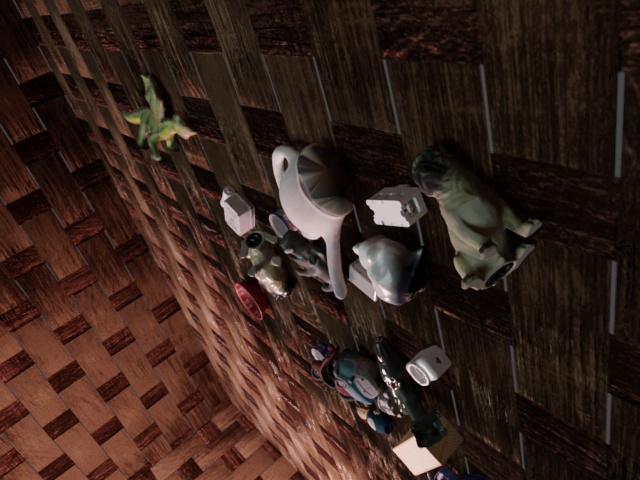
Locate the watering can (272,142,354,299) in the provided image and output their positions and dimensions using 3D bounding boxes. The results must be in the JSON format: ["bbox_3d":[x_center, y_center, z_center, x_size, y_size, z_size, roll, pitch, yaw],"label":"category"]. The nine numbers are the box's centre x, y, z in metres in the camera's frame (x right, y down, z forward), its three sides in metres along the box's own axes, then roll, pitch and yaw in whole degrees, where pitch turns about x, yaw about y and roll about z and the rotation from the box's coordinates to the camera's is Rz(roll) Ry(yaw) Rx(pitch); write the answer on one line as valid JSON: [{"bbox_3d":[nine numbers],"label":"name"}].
[{"bbox_3d":[0.003,-0.053,1.047,0.349,0.105,0.221,62,155,6],"label":"watering can"}]

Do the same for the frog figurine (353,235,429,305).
[{"bbox_3d":[0.117,0.046,0.974,0.160,0.124,0.135,20,158,33],"label":"frog figurine"}]

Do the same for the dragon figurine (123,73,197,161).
[{"bbox_3d":[-0.516,-0.401,1.595,0.415,0.123,0.237,39,132,27],"label":"dragon figurine"}]
